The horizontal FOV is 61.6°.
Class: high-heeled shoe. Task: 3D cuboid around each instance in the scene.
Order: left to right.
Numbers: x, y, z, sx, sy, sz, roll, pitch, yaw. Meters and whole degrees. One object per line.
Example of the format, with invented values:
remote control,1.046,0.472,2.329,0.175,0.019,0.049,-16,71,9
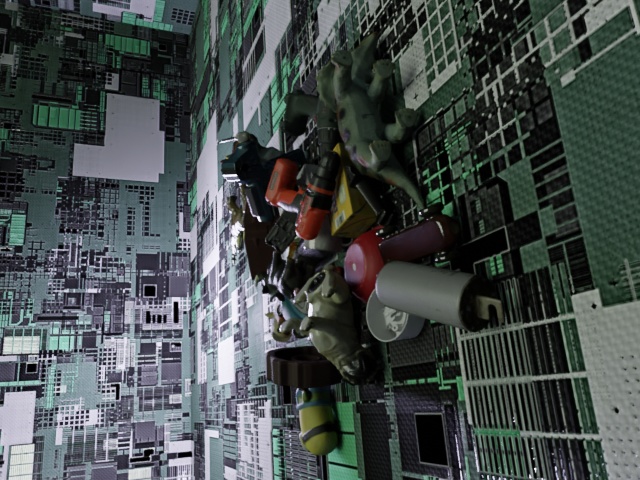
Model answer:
high-heeled shoe,-0.003,-0.004,1.268,0.248,0.086,0.145,-56,-1,20

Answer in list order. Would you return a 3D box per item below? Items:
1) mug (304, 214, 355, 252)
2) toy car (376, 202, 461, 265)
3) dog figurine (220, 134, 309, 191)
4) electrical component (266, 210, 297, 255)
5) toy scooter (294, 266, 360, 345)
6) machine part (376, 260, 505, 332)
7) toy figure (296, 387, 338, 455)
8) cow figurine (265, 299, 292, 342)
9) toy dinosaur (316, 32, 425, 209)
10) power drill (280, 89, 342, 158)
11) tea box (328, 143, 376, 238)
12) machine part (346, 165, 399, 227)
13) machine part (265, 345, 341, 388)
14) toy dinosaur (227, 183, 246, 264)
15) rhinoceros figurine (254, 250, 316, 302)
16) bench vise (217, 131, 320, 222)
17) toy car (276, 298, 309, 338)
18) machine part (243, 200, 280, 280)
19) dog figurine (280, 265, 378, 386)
mug,0.021,-0.029,1.137,0.110,0.080,0.107,3,89,24
toy car,0.155,0.003,0.861,0.089,0.053,0.202,68,155,5
dog figurine,-0.147,-0.177,1.403,0.108,0.219,0.191,176,97,-71
electrical component,-0.066,-0.042,1.265,0.134,0.058,0.115,-55,3,11
toy scooter,0.011,0.145,1.090,0.075,0.135,0.183,177,94,-66
machine part,0.161,0.076,0.770,0.243,0.079,0.079,9,96,57
toy figure,-0.009,0.378,1.184,0.089,0.082,0.180,131,139,-59
cow figurine,-0.085,0.174,1.379,0.127,0.085,0.194,-122,45,-64
toy dinosaur,0.088,-0.204,0.982,0.192,0.131,0.405,107,152,-72
power drill,-0.013,-0.277,1.240,0.207,0.086,0.231,18,101,61
tea box,0.058,-0.099,1.086,0.098,0.068,0.169,133,136,-53
machine part,0.098,-0.084,0.997,0.039,0.084,0.139,-45,55,27
machine part,-0.028,0.266,1.132,0.179,0.179,0.056,180,89,-68
toy dinosaur,-0.250,-0.058,1.794,0.471,0.105,0.198,128,136,-62
rhinoceros figurine,-0.081,0.086,1.177,0.190,0.073,0.112,4,77,63
bench vise,-0.115,-0.170,1.296,0.129,0.240,0.223,-12,104,54
toy car,-0.030,0.149,1.220,0.162,0.109,0.102,-131,48,-58
machine part,-0.150,-0.003,1.466,0.201,0.087,0.201,-94,0,-57
dog figurine,0.046,0.161,1.014,0.172,0.190,0.121,-58,21,-17
